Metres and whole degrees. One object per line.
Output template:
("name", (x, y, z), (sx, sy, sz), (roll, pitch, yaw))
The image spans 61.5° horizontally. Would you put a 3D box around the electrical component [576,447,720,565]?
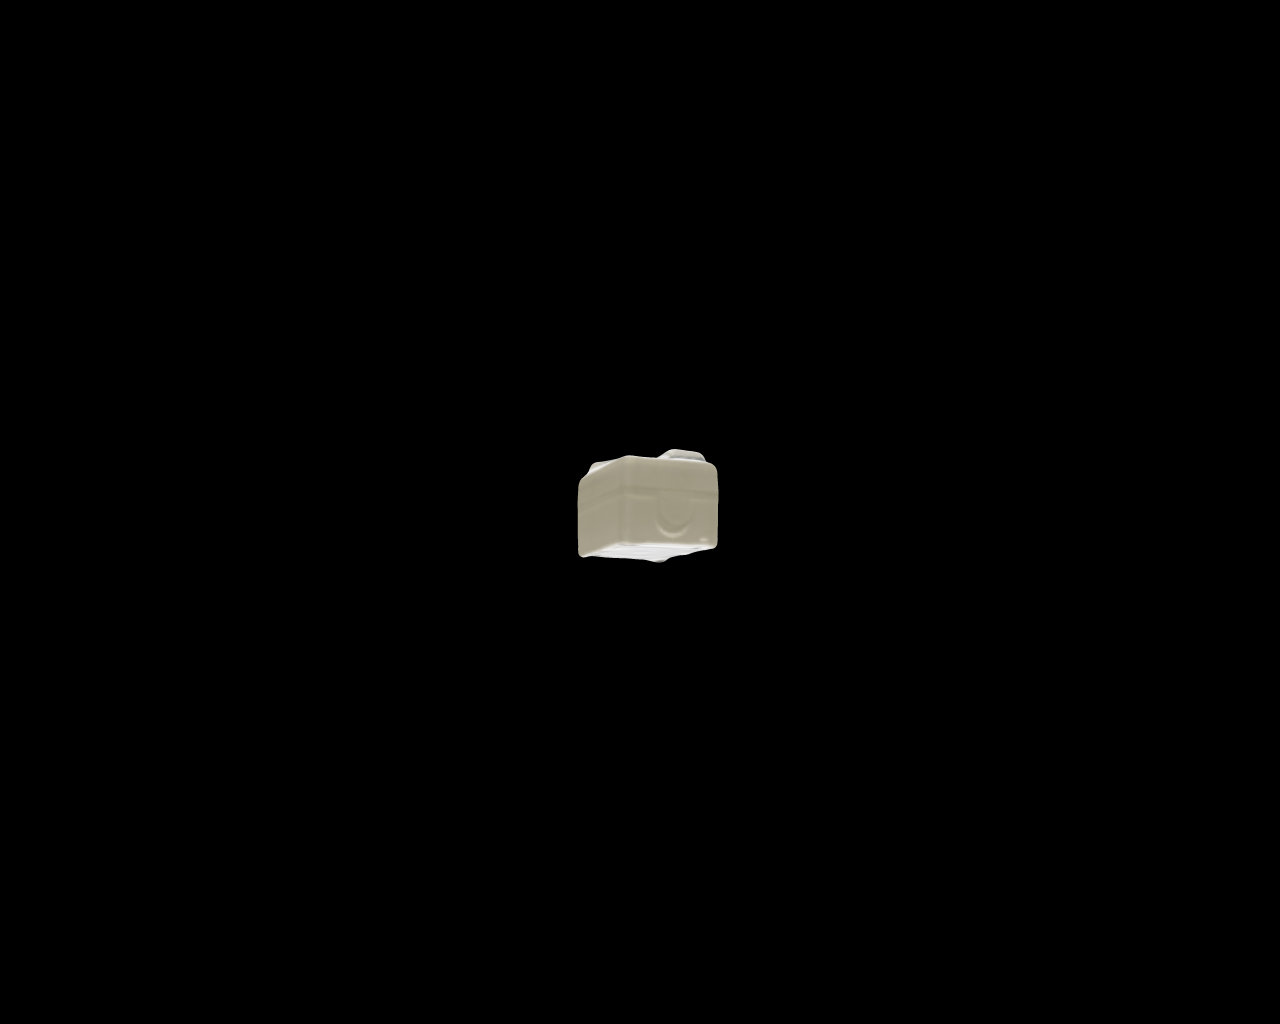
("electrical component", (0.001, -0.003, 0.650), (0.062, 0.061, 0.096), (4, -10, -23))
